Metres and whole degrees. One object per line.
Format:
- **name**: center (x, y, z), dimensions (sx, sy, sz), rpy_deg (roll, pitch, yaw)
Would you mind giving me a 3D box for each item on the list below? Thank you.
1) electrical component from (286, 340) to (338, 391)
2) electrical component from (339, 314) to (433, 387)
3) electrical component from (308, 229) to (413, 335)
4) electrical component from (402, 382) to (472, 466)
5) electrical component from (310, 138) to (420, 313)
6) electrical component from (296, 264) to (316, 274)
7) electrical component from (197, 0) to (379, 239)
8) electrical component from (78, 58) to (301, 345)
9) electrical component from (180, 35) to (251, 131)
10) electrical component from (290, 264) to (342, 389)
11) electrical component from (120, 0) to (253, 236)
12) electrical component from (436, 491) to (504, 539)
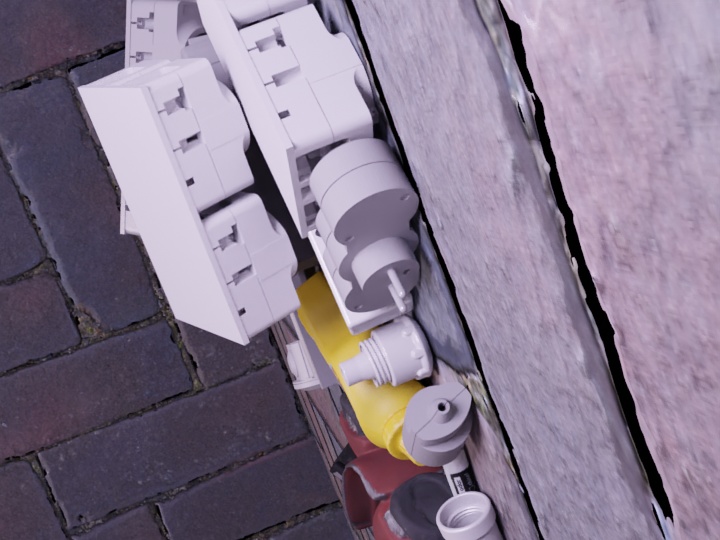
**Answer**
- **electrical component**: center (-0.035, 0.090, 1.104), dimensions (0.080, 0.080, 0.051), rpy_deg (158, 95, -82)
- **electrical component**: center (0.017, 0.061, 0.749), dimensions (0.048, 0.062, 0.048), rpy_deg (158, 90, -82)
- **electrical component**: center (0.000, 0.000, 0.752), dimensions (0.075, 0.047, 0.083), rpy_deg (72, 174, -77)
- **electrical component**: center (0.050, 0.098, 0.695), dimensions (0.081, 0.043, 0.043), rpy_deg (90, 157, -69)
- **electrical component**: center (0.011, -0.009, 0.636), dimensions (0.138, 0.052, 0.073), rpy_deg (83, 163, -62)
- **electrical component**: center (-0.052, -0.040, 0.931), dimensions (0.096, 0.062, 0.061), rpy_deg (-130, 20, -65)
- **electrical component**: center (-0.048, -0.130, 0.670), dimensions (0.105, 0.060, 0.186), rpy_deg (85, 161, -64)
- **electrical component**: center (-0.115, -0.051, 0.752), dimensions (0.105, 0.060, 0.186), rpy_deg (13, 129, 53)
- **electrical component**: center (-0.091, -0.141, 0.796), dimensions (0.061, 0.096, 0.061), rpy_deg (92, 156, -71)
- **electrical component**: center (-0.031, 0.038, 0.995), dimensions (0.079, 0.063, 0.121), rpy_deg (-145, 34, -75)
- **electrical component**: center (-0.135, -0.122, 0.884), dimensions (0.105, 0.060, 0.186), rpy_deg (-13, -70, -58)
- **electrical component**: center (0.080, 0.185, 0.751), dimensions (0.046, 0.040, 0.040), rpy_deg (65, 174, -23)
